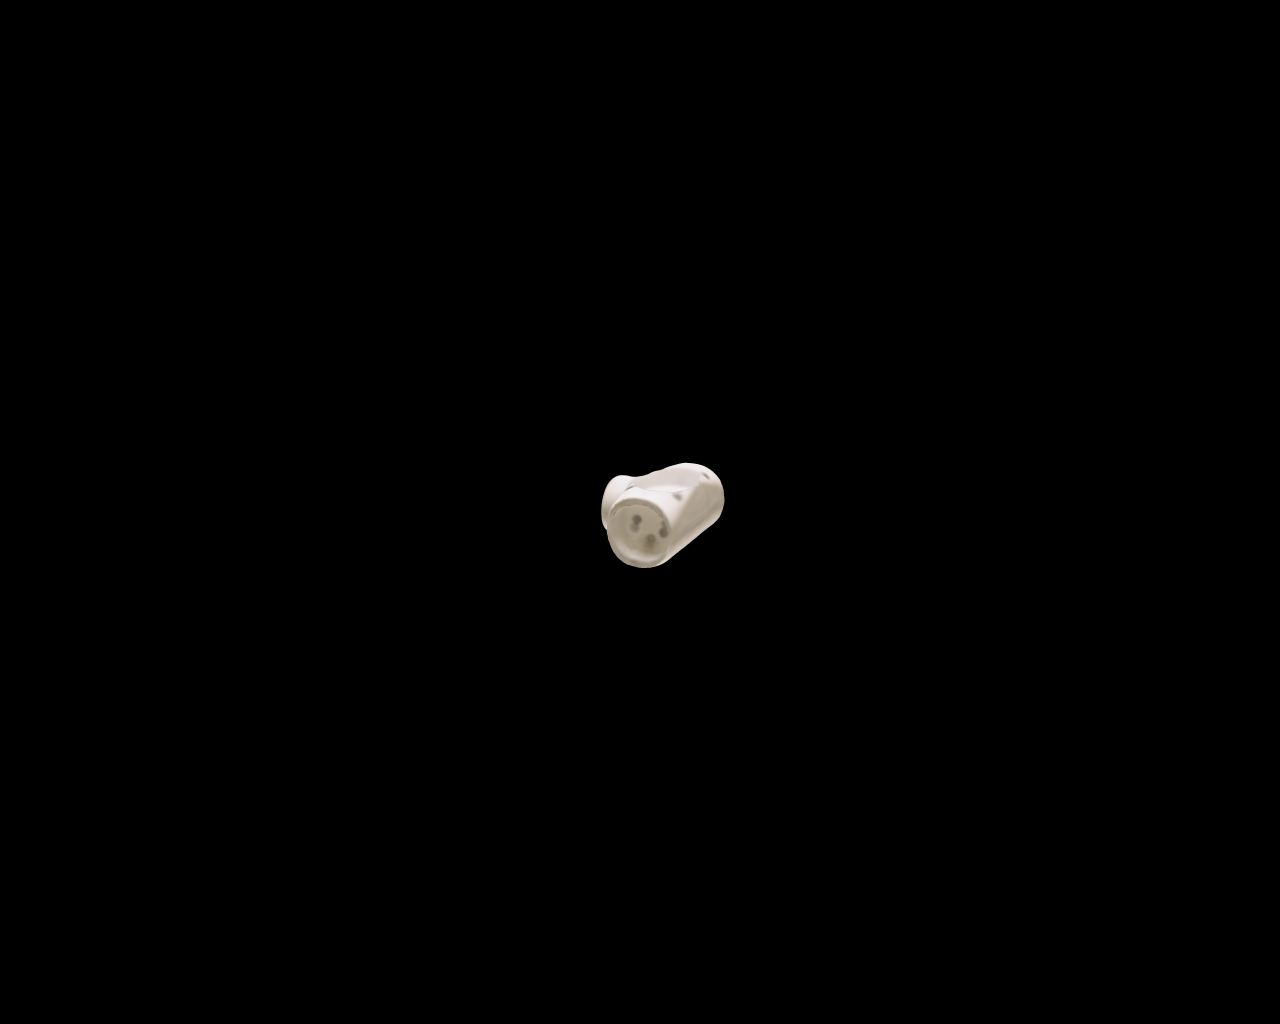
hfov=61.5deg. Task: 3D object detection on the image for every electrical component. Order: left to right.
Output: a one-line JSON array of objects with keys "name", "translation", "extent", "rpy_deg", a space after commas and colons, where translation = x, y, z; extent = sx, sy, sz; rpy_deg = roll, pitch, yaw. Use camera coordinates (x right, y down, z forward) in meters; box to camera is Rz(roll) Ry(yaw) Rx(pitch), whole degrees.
[{"name": "electrical component", "translation": [0.001, -0.003, 0.650], "extent": [0.079, 0.044, 0.077], "rpy_deg": [10, 23, 26]}]
